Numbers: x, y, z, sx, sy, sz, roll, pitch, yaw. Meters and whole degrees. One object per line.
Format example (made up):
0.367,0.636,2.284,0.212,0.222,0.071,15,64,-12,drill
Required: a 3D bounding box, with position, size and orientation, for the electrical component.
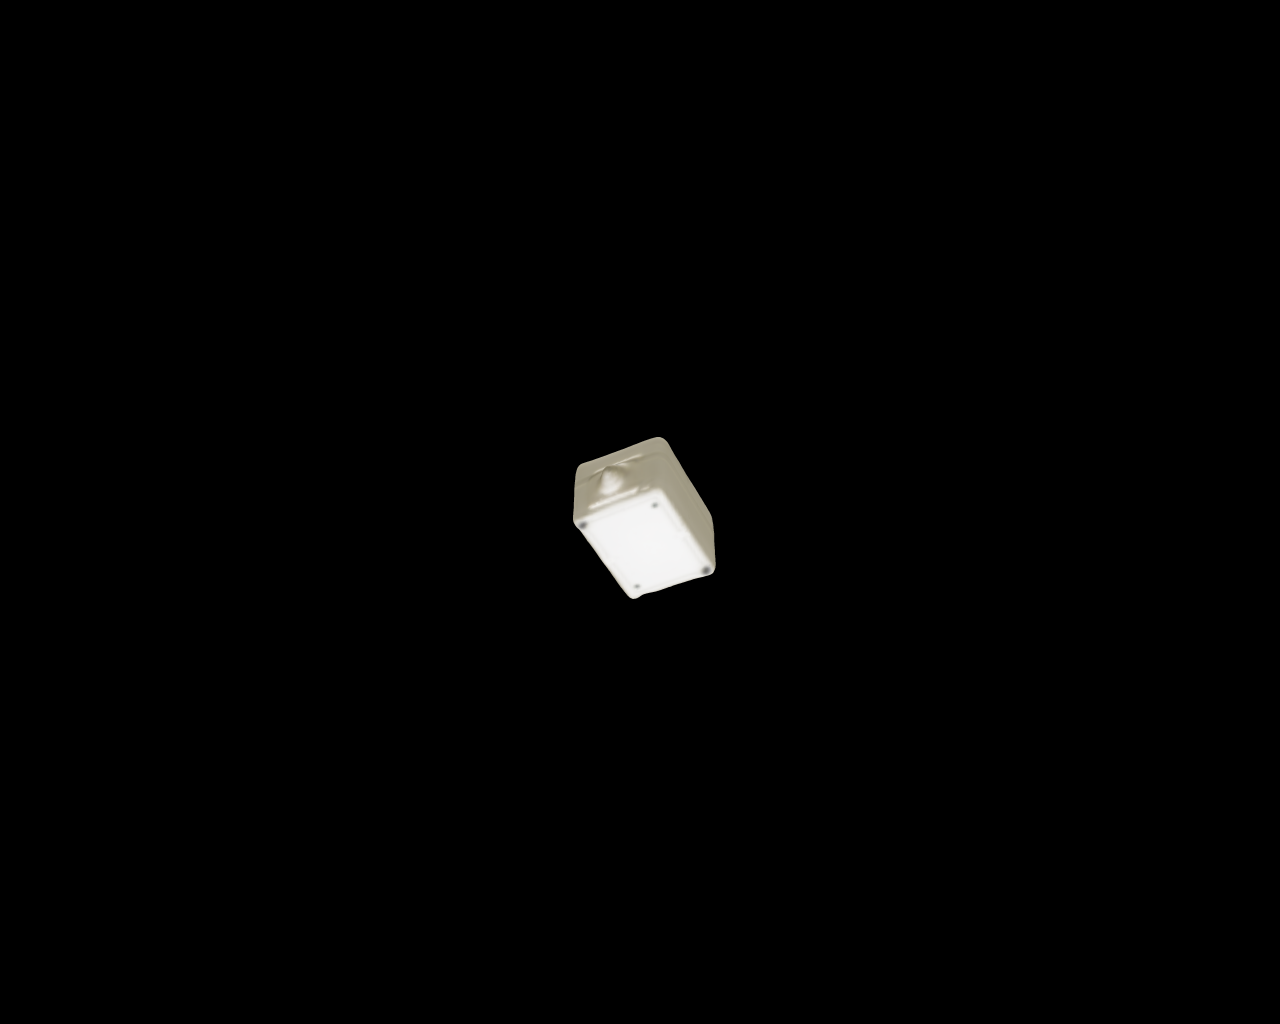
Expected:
0.001,-0.003,0.650,0.061,0.061,0.096,-20,-50,17,electrical component
